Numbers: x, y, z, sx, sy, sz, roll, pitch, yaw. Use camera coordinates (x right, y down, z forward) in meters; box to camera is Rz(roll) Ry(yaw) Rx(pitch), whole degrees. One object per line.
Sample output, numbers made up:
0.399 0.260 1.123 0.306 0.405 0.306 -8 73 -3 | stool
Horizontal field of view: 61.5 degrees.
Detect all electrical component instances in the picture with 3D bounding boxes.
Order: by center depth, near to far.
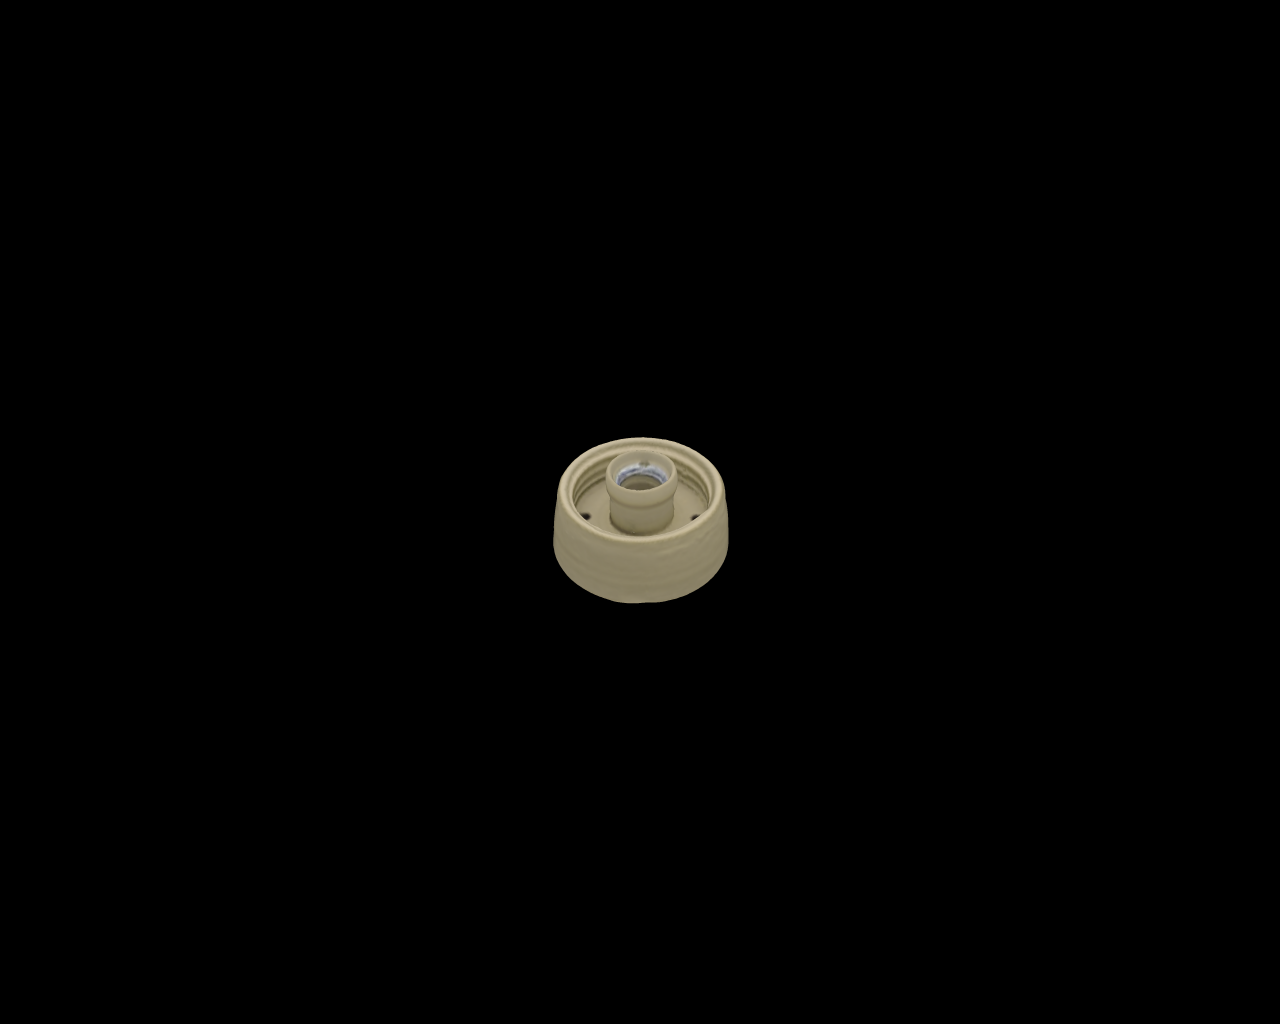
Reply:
0.001 -0.003 0.650 0.108 0.060 0.108 0 41 0 | electrical component
